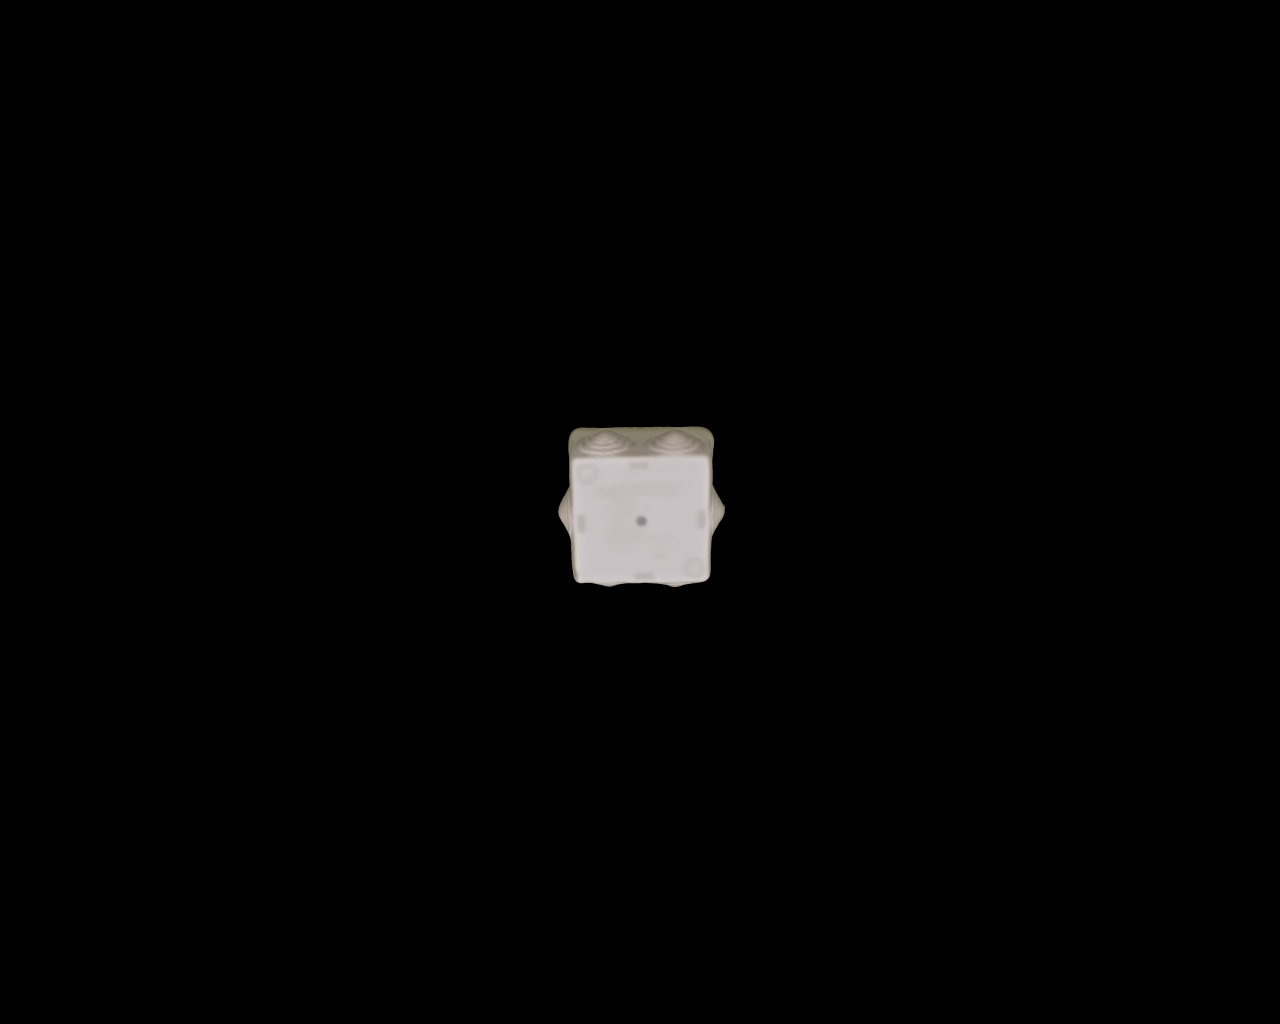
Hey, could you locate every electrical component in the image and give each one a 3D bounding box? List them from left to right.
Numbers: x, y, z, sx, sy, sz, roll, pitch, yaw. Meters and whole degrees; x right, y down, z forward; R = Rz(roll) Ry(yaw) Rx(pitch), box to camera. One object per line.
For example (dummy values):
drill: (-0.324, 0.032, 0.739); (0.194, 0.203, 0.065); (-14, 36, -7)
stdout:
electrical component: (0.001, -0.003, 0.650); (0.100, 0.099, 0.048); (0, 21, 0)
